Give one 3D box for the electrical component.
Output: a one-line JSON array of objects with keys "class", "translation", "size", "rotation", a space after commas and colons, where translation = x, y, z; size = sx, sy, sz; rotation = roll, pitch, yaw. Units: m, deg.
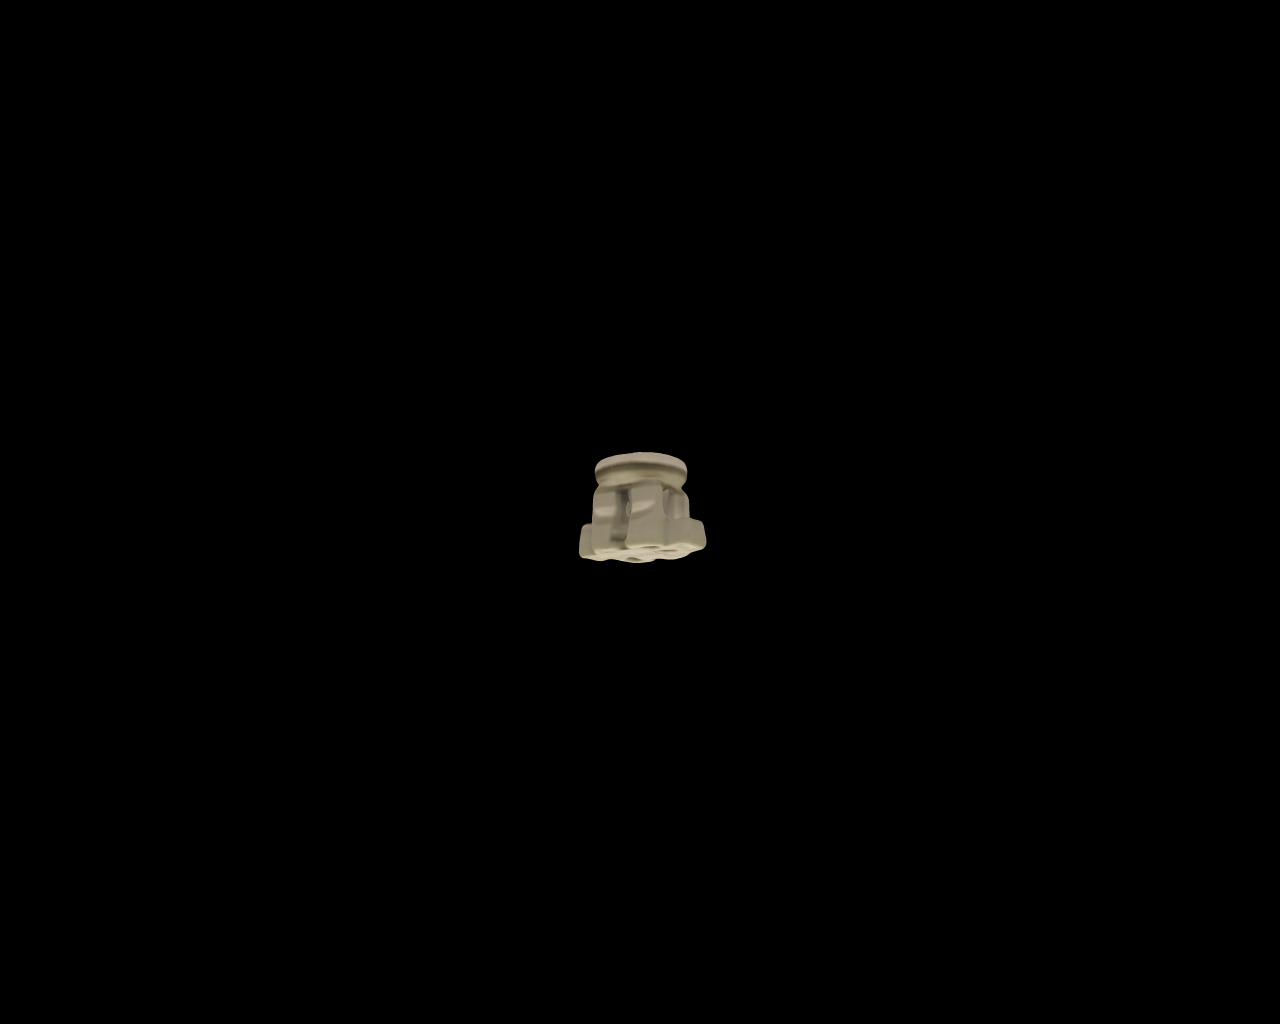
[{"class": "electrical component", "translation": [0.001, -0.003, 0.650], "size": [0.078, 0.057, 0.058], "rotation": [-7, -14, 30]}]
